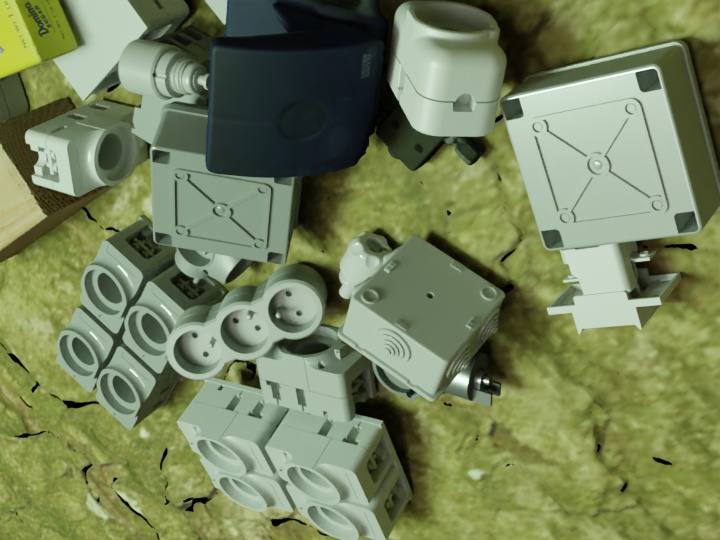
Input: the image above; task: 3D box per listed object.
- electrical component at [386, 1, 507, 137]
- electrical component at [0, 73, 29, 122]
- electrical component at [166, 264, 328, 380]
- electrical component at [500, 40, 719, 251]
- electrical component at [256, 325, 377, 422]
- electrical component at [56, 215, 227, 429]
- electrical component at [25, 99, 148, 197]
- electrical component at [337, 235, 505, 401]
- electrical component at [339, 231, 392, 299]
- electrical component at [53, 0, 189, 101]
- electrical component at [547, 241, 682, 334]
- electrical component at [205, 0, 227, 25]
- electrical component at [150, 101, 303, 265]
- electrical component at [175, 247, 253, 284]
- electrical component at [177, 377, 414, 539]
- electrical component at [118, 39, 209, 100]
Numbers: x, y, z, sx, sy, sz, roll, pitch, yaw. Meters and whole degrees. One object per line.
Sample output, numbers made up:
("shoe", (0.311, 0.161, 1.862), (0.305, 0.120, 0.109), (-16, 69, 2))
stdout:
("electrical component", (0.054, -0.132, 0.681), (0.054, 0.095, 0.059), (-1, 125, -14))
("electrical component", (-0.349, -0.173, 0.966), (0.054, 0.059, 0.095), (3, 117, 34))
("electrical component", (-0.091, 0.037, 0.896), (0.138, 0.073, 0.052), (-24, 108, 10))
("electrical component", (0.157, -0.074, 0.667), (0.109, 0.056, 0.108), (-7, 111, 38))
("electrical component", (-0.037, 0.082, 0.899), (0.089, 0.050, 0.055), (10, 122, 31))
("electrical component", (-0.211, 0.055, 1.000), (0.105, 0.060, 0.186), (41, 132, 9))
("electrical component", (-0.223, -0.102, 0.898), (0.056, 0.089, 0.050), (16, 124, 27))
("electrical component", (0.046, 0.032, 0.780), (0.100, 0.100, 0.048), (34, 143, 15))
("electrical component", (0.000, 0.000, 0.836), (0.035, 0.035, 0.061), (40, 135, 9))
("electrical component", (-0.226, -0.244, 0.838), (0.105, 0.060, 0.186), (-33, 94, 42))
("electrical component", (0.166, 0.004, 0.717), (0.081, 0.042, 0.063), (-8, 107, 38))
("electrical component", (-0.066, -0.195, 0.759), (0.089, 0.050, 0.056), (51, 133, -2))
("electrical component", (-0.100, -0.064, 0.816), (0.109, 0.056, 0.108), (10, 139, -1))
("electrical component", (-0.134, -0.019, 0.913), (0.077, 0.044, 0.079), (43, 132, 7))
("electrical component", (-0.059, 0.167, 0.937), (0.186, 0.060, 0.105), (10, 139, 31))
("electrical component", (-0.140, -0.144, 0.785), (0.078, 0.040, 0.040), (16, 124, 27))
